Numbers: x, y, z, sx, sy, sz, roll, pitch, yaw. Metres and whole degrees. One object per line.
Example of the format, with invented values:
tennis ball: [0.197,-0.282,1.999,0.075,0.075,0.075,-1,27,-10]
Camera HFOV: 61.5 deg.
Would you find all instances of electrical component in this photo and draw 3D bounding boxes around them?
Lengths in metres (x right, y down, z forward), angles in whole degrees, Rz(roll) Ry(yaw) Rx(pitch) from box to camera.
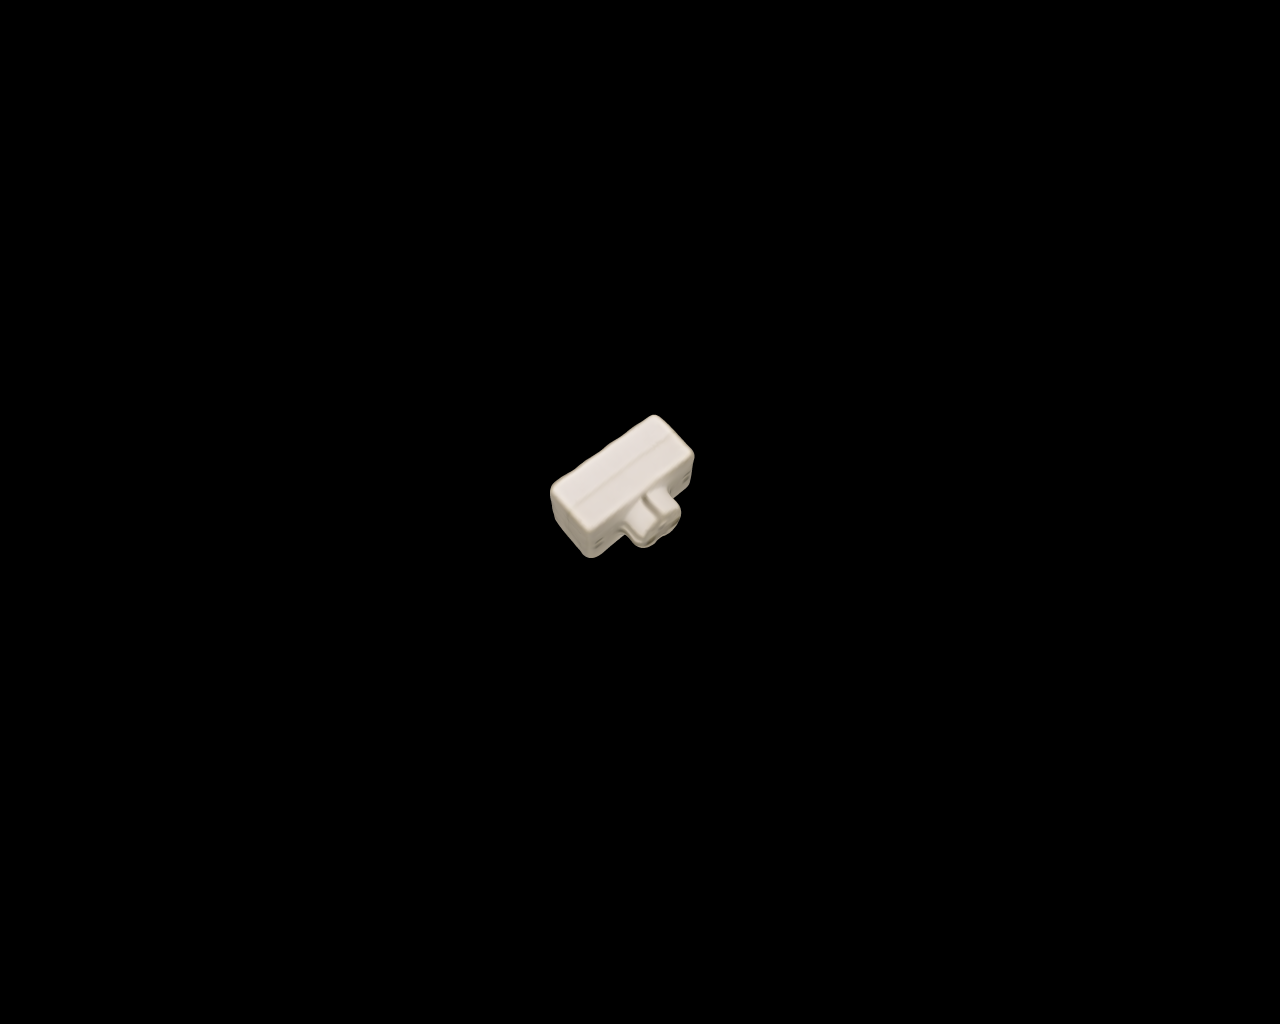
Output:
electrical component: [0.001,-0.003,0.650,0.083,0.076,0.047,-37,-19,-15]
